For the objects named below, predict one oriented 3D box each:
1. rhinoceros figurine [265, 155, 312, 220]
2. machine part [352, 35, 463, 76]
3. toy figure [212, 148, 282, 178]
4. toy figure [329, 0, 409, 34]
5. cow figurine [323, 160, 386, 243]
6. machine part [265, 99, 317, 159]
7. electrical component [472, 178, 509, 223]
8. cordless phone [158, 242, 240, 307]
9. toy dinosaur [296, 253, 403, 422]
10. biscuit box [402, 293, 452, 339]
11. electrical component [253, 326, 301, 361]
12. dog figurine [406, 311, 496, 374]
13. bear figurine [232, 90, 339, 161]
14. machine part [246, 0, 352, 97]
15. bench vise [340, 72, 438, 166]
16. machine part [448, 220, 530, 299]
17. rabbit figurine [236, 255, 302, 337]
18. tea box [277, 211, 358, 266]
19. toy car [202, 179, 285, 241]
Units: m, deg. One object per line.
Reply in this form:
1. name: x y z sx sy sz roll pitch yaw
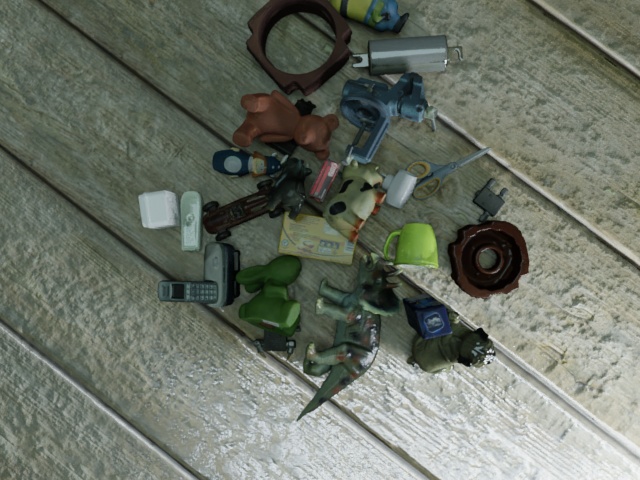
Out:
1. rhinoceros figurine: -0.066 -0.121 1.152 0.073 0.190 0.112 20 115 -11
2. machine part: 0.192 -0.407 1.186 0.243 0.079 0.079 -4 90 5
3. toy figure: -0.164 -0.171 1.220 0.155 0.064 0.058 5 45 4
4. toy figure: 0.107 -0.515 1.190 0.180 0.082 0.089 32 90 1
5. cow figurine: 0.073 -0.099 1.163 0.127 0.085 0.195 32 56 8
6. machine part: -0.063 -0.259 1.222 0.084 0.039 0.139 36 94 8
7. electrical component: 0.375 -0.087 1.200 0.063 0.021 0.094 37 93 3
8. cordless phone: -0.276 0.077 1.215 0.184 0.088 0.146 0 90 8
9. toy dinosaur: 0.070 0.215 1.179 0.192 0.131 0.404 11 97 4
10. biscuit box: 0.219 0.156 1.120 0.059 0.202 0.062 -14 90 2
11. electrical component: -0.098 0.228 1.219 0.102 0.045 0.078 7 92 3
12. dog figurine: 0.267 0.235 1.124 0.172 0.190 0.121 -42 87 4
13. bear figurine: -0.068 -0.236 1.147 0.196 0.132 0.120 26 121 5
14. machine part: -0.046 -0.440 1.197 0.201 0.087 0.201 -41 87 4
15. bench vise: 0.127 -0.253 1.157 0.224 0.128 0.240 25 73 11
16. machine part: 0.367 0.040 1.177 0.179 0.056 0.179 0 95 -2
17. rabbit figurine: -0.103 0.112 1.197 0.159 0.121 0.170 11 64 15
18. tea box: -0.002 -0.004 1.201 0.170 0.068 0.098 12 90 4
19. toy car: -0.173 -0.069 1.222 0.202 0.053 0.089 -21 86 4
